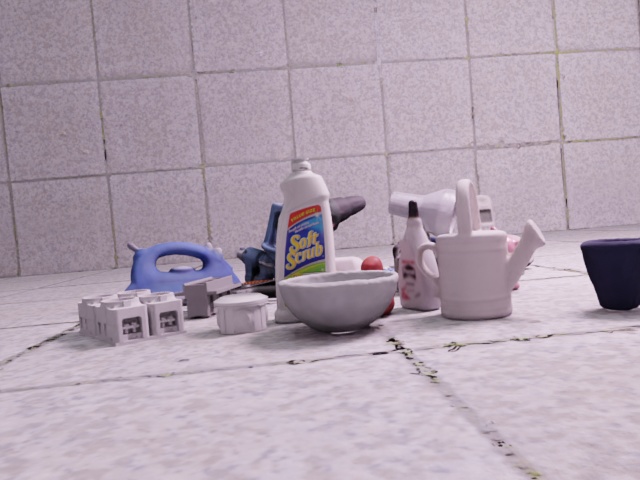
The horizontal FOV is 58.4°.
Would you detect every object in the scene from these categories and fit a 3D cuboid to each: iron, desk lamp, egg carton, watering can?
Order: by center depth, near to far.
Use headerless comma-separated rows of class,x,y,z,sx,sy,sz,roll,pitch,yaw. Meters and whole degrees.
watering can,0.223,0.009,0.814,0.172,0.194,0.101,-5,2,4
iron,-0.291,0.066,1.241,0.259,0.141,0.118,-5,2,-16
egg carton,0.031,0.075,1.260,0.150,0.069,0.107,-5,2,2
desk lamp,0.251,-0.019,1.421,0.202,0.213,0.118,-4,2,18

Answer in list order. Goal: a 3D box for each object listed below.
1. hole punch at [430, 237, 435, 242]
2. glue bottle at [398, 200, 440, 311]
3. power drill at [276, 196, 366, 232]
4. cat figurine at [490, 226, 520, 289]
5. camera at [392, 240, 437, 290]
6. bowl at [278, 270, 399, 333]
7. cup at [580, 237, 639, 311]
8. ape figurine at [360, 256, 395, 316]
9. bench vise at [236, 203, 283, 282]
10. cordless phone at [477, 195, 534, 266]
hole punch,0.296,0.035,1.548,0.108,0.091,0.101,-4,2,32
glue bottle,0.152,0.023,0.908,0.037,0.173,0.078,-6,2,-30
power drill,0.012,0.005,1.349,0.230,0.208,0.075,-5,2,-25
cat figurine,0.322,0.033,1.051,0.067,0.118,0.127,-5,2,-21
camera,0.216,0.048,1.139,0.136,0.101,0.143,-5,2,4
bowl,0.027,0.086,0.786,0.167,0.075,0.167,-5,2,0
cup,0.408,0.046,0.757,0.092,0.095,0.117,-5,2,-25
ape figurine,0.079,0.071,0.875,0.077,0.092,0.076,-3,2,40
bench vise,-0.124,0.008,1.433,0.207,0.220,0.122,-4,2,10
cordless phone,0.428,-0.018,1.372,0.148,0.185,0.094,-5,2,-20
